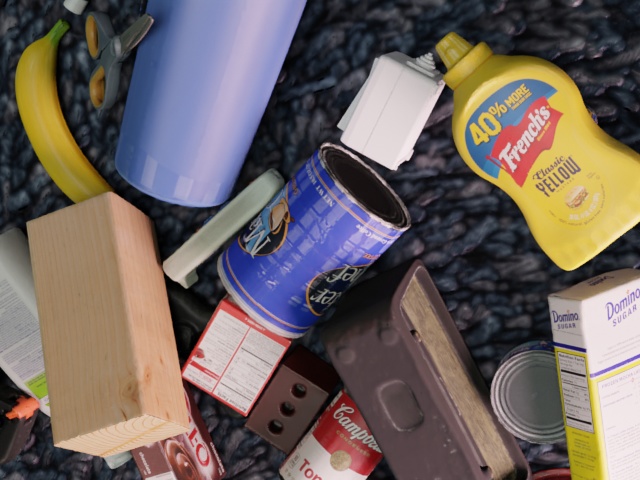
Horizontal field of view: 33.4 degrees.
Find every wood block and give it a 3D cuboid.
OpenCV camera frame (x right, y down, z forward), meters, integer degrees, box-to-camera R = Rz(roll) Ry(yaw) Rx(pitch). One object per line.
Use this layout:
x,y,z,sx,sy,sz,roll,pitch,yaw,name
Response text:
-0.188,0.075,0.945,0.091,0.090,0.206,-19,67,13,wood block

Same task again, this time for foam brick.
-0.024,0.147,0.986,0.053,0.051,0.078,33,110,6,foam brick

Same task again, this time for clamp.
-0.362,0.180,1.080,0.210,0.036,0.164,-29,92,38,clamp
-0.121,0.099,1.011,0.171,0.039,0.120,15,100,14,clamp

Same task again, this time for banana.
-0.240,-0.102,0.997,0.070,0.037,0.198,-14,99,19,banana

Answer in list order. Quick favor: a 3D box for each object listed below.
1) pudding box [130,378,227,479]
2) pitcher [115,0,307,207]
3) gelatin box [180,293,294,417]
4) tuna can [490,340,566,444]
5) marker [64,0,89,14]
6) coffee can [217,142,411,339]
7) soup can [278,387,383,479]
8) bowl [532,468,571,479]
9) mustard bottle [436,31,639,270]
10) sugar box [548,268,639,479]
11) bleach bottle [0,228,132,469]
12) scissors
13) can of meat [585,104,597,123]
-0.139,0.195,1.012,0.039,0.090,0.113,-18,98,21,pudding box
-0.099,-0.160,0.902,0.145,0.149,0.243,18,112,-5,pitcher
-0.075,0.104,0.967,0.073,0.030,0.089,31,108,0,gelatin box
0.193,0.131,0.927,0.086,0.033,0.086,4,104,16,tuna can
-0.192,-0.257,0.955,0.020,0.020,0.121,38,110,5,marker
-0.006,0.001,0.918,0.103,0.102,0.140,44,111,2,coffee can
0.018,0.188,0.953,0.068,0.068,0.102,38,94,5,soup can
0.222,0.287,0.946,0.162,0.055,0.162,4,104,16,bowl
0.155,-0.077,0.783,0.096,0.058,0.191,-42,89,25,mustard bottle
0.243,0.118,0.879,0.048,0.093,0.176,3,106,58,sugar box
-0.267,0.117,1.046,0.103,0.068,0.251,-30,96,25,bleach bottle
-0.174,-0.178,0.905,0.202,0.016,0.096,138,121,-61,scissors
0.171,-0.094,0.852,0.102,0.083,0.057,27,110,8,can of meat
